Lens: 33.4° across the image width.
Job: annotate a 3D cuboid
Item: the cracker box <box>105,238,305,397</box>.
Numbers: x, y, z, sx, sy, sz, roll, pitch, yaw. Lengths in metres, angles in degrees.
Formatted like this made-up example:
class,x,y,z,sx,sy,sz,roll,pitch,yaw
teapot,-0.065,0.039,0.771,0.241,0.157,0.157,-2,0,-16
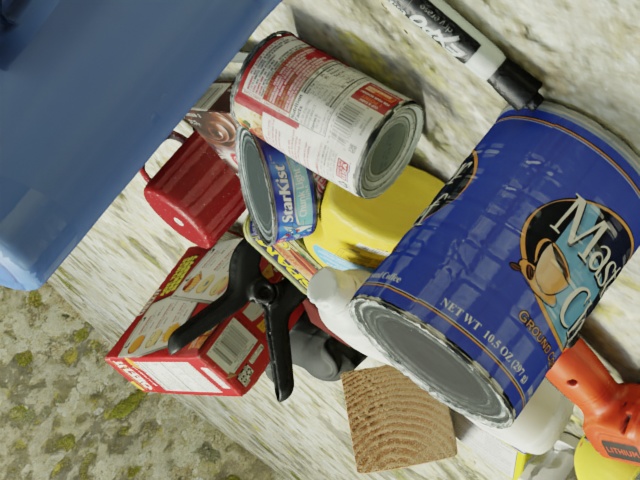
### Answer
class,x,y,z,sx,sy,sz,roll,pitch,yaw
cracker box,-0.108,0.078,1.095,0.072,0.164,0.214,46,151,-21

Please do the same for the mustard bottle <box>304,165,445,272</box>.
class,x,y,z,sx,sy,sz,roll,pitch,yaw
mustard bottle,0.038,-0.004,0.788,0.096,0.058,0.192,14,166,-5

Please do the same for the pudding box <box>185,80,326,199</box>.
class,x,y,z,sx,sy,sz,roll,pitch,yaw
pudding box,-0.045,-0.079,0.819,0.114,0.039,0.090,17,152,53

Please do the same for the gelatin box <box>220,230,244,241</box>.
class,x,y,z,sx,sy,sz,roll,pitch,yaw
gelatin box,-0.096,0.021,1.222,0.089,0.030,0.073,21,156,49

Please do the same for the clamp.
class,x,y,z,sx,sy,sz,roll,pitch,yaw
clamp,-0.046,0.058,0.965,0.120,0.171,0.039,35,170,-14

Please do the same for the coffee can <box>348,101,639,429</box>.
class,x,y,z,sx,sy,sz,roll,pitch,yaw
coffee can,0.097,0.012,0.556,0.103,0.140,0.103,36,164,12

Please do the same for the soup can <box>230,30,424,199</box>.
class,x,y,z,sx,sy,sz,roll,pitch,yaw
soup can,0.004,-0.078,0.659,0.102,0.068,0.068,32,163,23

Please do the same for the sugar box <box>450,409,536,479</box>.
class,x,y,z,sx,sy,sz,roll,pitch,yaw
sugar box,0.164,0.164,0.993,0.093,0.048,0.176,36,161,21

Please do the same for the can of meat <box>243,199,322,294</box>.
class,x,y,z,sx,sy,sz,roll,pitch,yaw
can of meat,-0.006,0.001,0.919,0.102,0.057,0.084,44,162,-15

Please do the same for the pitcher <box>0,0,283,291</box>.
class,x,y,z,sx,sy,sz,roll,pitch,yaw
pitcher,-0.135,-0.102,0.588,0.149,0.242,0.145,38,161,-13

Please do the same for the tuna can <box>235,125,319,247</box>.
class,x,y,z,sx,sy,sz,roll,pitch,yaw
tuna can,-0.030,-0.041,0.729,0.086,0.033,0.086,166,90,-76

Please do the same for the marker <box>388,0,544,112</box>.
class,x,y,z,sx,sy,sz,roll,pitch,yaw
marker,0.064,-0.106,0.534,0.121,0.020,0.020,40,164,-1

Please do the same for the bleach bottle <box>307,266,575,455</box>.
class,x,y,z,sx,sy,sz,roll,pitch,yaw
bleach bottle,0.086,0.084,0.800,0.250,0.068,0.103,33,174,-41

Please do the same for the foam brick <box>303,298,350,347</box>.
class,x,y,z,sx,sy,sz,roll,pitch,yaw
foam brick,0.019,0.057,1.020,0.051,0.053,0.078,33,162,23

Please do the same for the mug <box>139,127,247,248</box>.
class,x,y,z,sx,sy,sz,roll,pitch,yaw
mug,-0.113,-0.054,0.964,0.117,0.081,0.093,37,164,11

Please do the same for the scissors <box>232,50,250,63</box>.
class,x,y,z,sx,sy,sz,roll,pitch,yaw
scissors,-0.105,-0.153,0.797,0.096,0.016,0.202,45,163,-17

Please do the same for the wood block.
class,x,y,z,sx,sy,sz,roll,pitch,yaw
wood block,0.076,0.172,1.018,0.206,0.090,0.091,68,-169,-77

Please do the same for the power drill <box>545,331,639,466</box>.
class,x,y,z,sx,sy,sz,roll,pitch,yaw
power drill,0.172,0.071,0.704,0.187,0.057,0.185,45,167,-9
